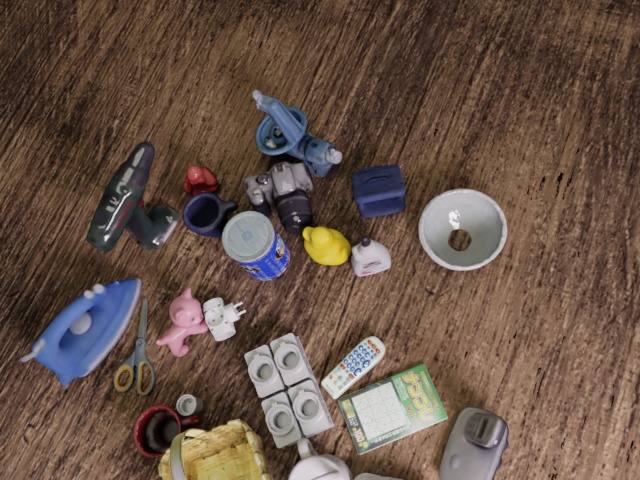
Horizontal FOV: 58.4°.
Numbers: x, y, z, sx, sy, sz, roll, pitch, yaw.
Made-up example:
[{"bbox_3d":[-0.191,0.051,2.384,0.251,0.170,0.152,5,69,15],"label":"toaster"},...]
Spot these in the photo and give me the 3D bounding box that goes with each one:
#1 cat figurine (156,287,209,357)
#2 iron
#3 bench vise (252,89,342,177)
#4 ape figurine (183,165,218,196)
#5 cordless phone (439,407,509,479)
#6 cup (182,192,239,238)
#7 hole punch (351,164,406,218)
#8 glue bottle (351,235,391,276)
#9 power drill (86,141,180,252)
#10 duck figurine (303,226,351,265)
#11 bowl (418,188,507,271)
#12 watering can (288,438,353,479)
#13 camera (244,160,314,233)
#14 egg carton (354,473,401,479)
[{"bbox_3d":[-0.277,0.162,1.139,0.067,0.118,0.128,37,81,20],"label":"cat figurine"},{"bbox_3d":[-0.481,0.163,1.163,0.118,0.142,0.258,34,80,19],"label":"iron"},{"bbox_3d":[-0.050,-0.231,1.181,0.207,0.220,0.121,9,73,14],"label":"bench vise"},{"bbox_3d":[-0.266,-0.134,1.255,0.077,0.092,0.076,9,73,13],"label":"ape figurine"},{"bbox_3d":[0.257,0.349,0.940,0.094,0.185,0.148,18,75,16],"label":"cordless phone"},{"bbox_3d":[-0.220,-0.048,1.214,0.117,0.095,0.091,-18,69,4],"label":"cup"},{"bbox_3d":[0.118,-0.109,1.177,0.108,0.091,0.101,-11,69,6],"label":"hole punch"},{"bbox_3d":[0.092,0.025,1.090,0.078,0.173,0.037,-20,68,3],"label":"glue bottle"},{"bbox_3d":[-0.378,-0.068,1.189,0.075,0.209,0.230,25,77,18],"label":"power drill"},{"bbox_3d":[0.011,0.004,1.159,0.104,0.086,0.077,24,77,17],"label":"duck figurine"},{"bbox_3d":[0.277,-0.012,1.123,0.167,0.075,0.167,-3,70,9],"label":"bowl"},{"bbox_3d":[0.000,0.420,0.957,0.101,0.194,0.172,-44,69,-6],"label":"watering can"},{"bbox_3d":[-0.078,-0.085,1.199,0.143,0.101,0.136,-18,69,4],"label":"camera"},{"bbox_3d":[0.125,0.466,0.985,0.150,0.069,0.107,5,72,12],"label":"egg carton"}]
